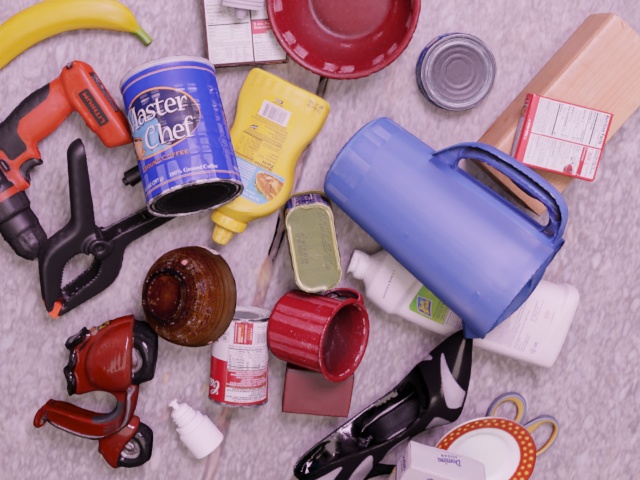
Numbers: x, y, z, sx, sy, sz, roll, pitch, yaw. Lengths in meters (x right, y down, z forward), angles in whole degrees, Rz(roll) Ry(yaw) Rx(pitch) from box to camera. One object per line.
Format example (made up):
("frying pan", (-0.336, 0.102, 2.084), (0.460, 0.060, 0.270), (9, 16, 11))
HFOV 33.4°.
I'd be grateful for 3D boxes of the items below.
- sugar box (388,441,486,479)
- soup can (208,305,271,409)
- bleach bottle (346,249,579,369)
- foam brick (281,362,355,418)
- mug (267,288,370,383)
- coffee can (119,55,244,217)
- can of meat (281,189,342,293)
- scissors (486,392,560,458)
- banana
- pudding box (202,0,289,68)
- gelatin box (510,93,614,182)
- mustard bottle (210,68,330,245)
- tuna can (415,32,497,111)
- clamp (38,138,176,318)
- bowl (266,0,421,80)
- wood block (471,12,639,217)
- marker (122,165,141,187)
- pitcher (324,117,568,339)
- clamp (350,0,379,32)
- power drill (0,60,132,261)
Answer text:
("sugar box", (0.111, 0.309, 1.212), (0.093, 0.048, 0.176), (18, 123, -9))
("soup can", (-0.088, 0.130, 1.197), (0.068, 0.068, 0.102), (4, 99, -3))
("bleach bottle", (0.154, 0.059, 1.198), (0.251, 0.068, 0.102), (20, 95, -3))
("foam brick", (-0.003, 0.167, 1.214), (0.078, 0.053, 0.051), (5, 99, -1))
("mug", (0.002, 0.094, 1.180), (0.117, 0.082, 0.093), (-51, 137, -32))
("coffee can", (-0.144, -0.107, 1.111), (0.103, 0.103, 0.140), (-15, 76, 0))
("can of meat", (-0.008, 0.002, 1.169), (0.057, 0.084, 0.102), (-10, 101, -1))
("scissors", (0.186, 0.253, 1.256), (0.202, 0.016, 0.096), (-31, 98, 3))
("banana", (-0.283, -0.224, 1.142), (0.198, 0.037, 0.069), (-11, 101, 0))
("pudding box", (-0.081, -0.243, 1.146), (0.090, 0.039, 0.113), (-4, 98, -1))
("gelatin box", (0.247, -0.105, 1.096), (0.089, 0.030, 0.073), (13, 99, -6))
("mustard bottle", (-0.070, -0.083, 1.163), (0.096, 0.058, 0.192), (27, 98, 5))
("tuna can", (0.149, -0.184, 1.168), (0.086, 0.034, 0.086), (0, 101, -2))
("clamp", (-0.235, -0.002, 1.167), (0.164, 0.036, 0.210), (15, 115, -35))
("bowl", (0.027, -0.251, 1.111), (0.162, 0.055, 0.162), (3, 109, 10))
("wood block", (0.265, -0.137, 1.153), (0.091, 0.090, 0.206), (41, 96, -9))
("marker", (-0.166, -0.096, 1.178), (0.121, 0.020, 0.020), (-32, 100, 4))
("pitcher", (0.130, -0.027, 1.117), (0.243, 0.145, 0.149), (40, 76, 12))
("clamp", (0.049, -0.310, 1.139), (0.120, 0.039, 0.171), (8, 102, 7))
("power drill", (-0.298, -0.092, 1.154), (0.187, 0.057, 0.184), (-31, 103, 2))
